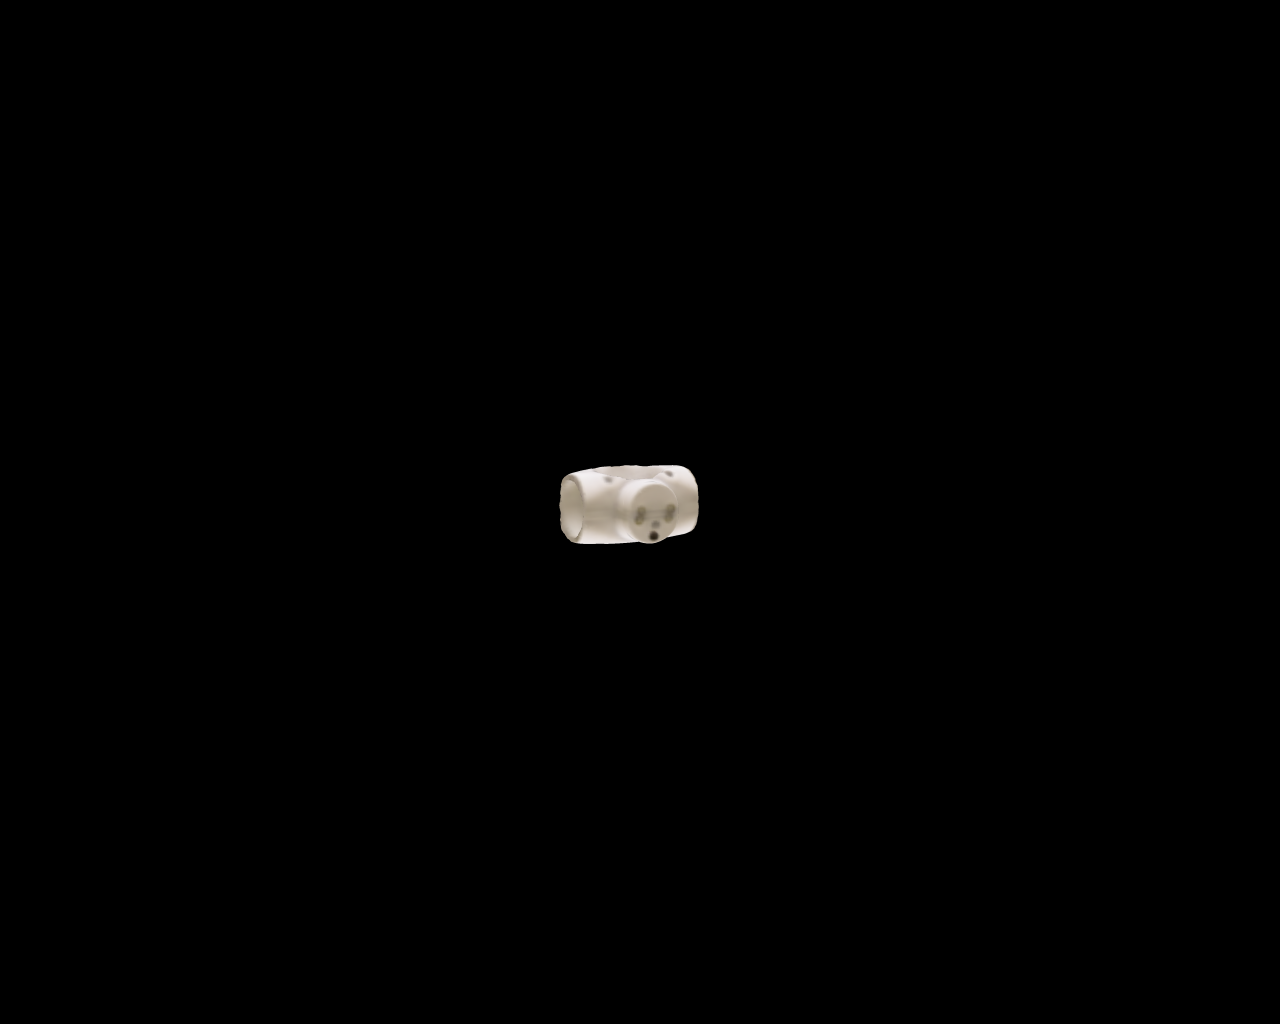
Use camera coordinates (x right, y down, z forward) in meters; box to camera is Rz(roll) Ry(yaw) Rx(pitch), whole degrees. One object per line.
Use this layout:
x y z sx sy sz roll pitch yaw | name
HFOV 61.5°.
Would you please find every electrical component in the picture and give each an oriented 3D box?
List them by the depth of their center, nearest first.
0.001 -0.003 0.650 0.077 0.044 0.079 -5 12 -24 | electrical component
